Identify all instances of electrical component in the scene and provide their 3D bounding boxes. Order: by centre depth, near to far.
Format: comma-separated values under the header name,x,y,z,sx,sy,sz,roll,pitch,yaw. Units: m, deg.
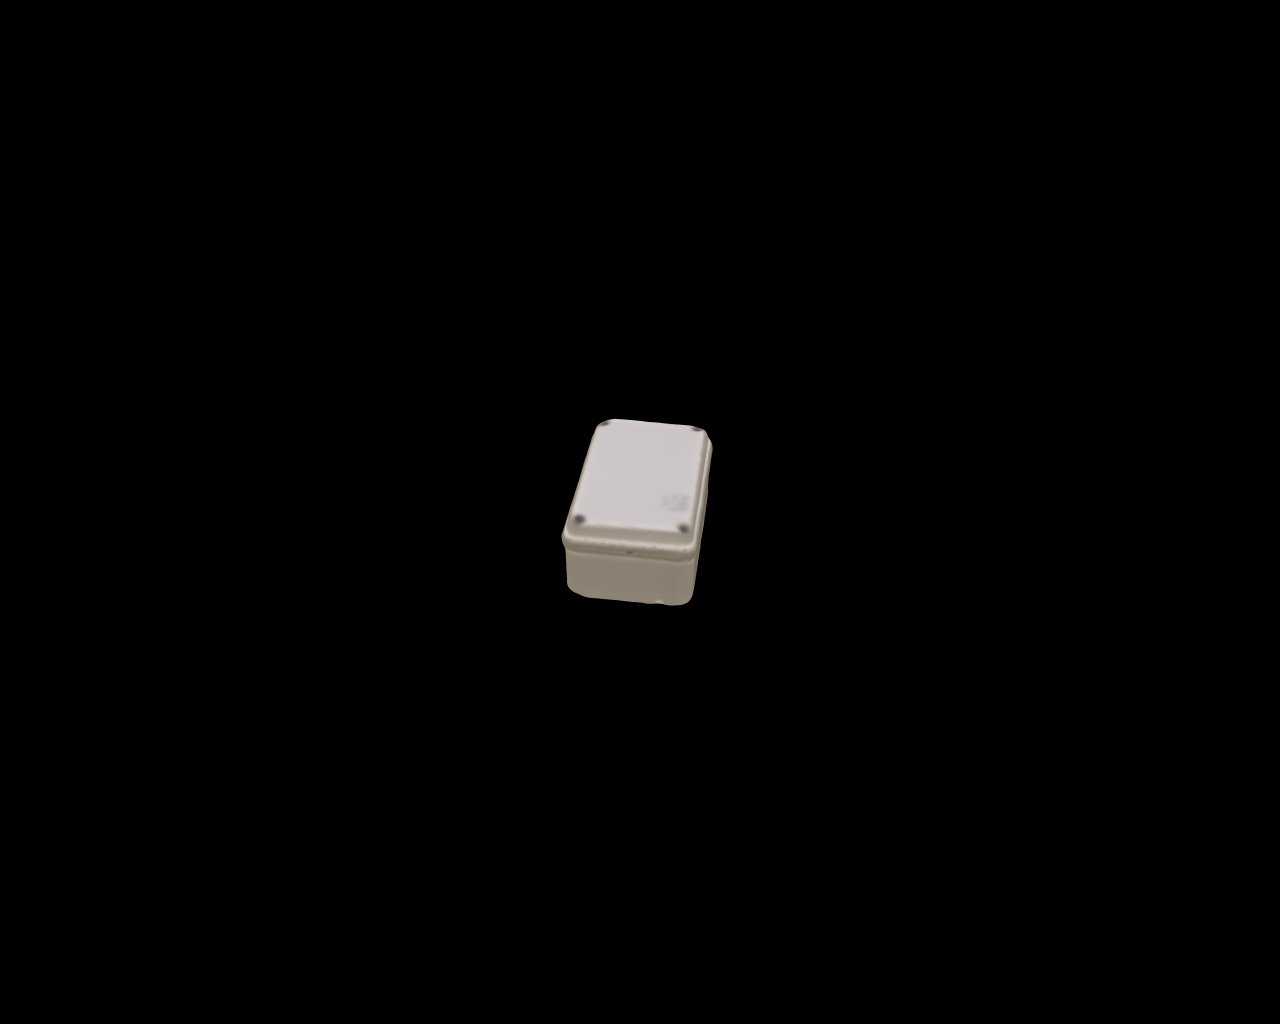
name,x,y,z,sx,sy,sz,roll,pitch,yaw
electrical component,0.001,-0.003,0.650,0.078,0.057,0.113,5,40,6
